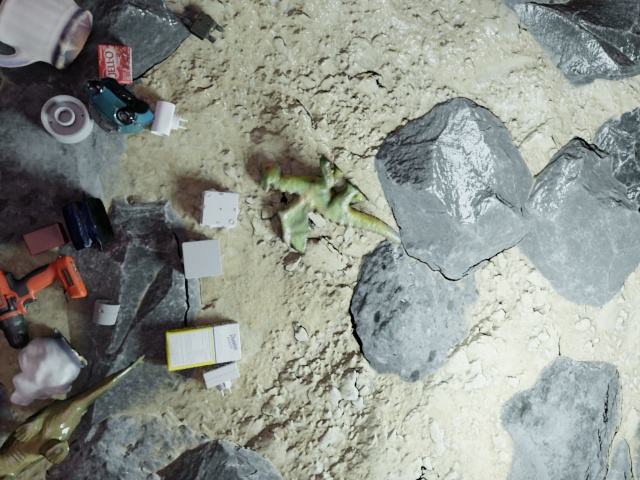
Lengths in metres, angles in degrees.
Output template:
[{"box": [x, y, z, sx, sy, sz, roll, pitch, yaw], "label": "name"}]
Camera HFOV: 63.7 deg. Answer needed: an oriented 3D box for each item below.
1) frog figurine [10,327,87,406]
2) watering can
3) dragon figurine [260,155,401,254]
[{"box": [-0.612, 0.292, 1.131, 0.162, 0.123, 0.135, -44, 121, -24], "label": "frog figurine"}, {"box": [-0.624, -0.534, 1.163, 0.223, 0.104, 0.350, 26, 82, -15], "label": "watering can"}, {"box": [0.004, -0.068, 1.354, 0.242, 0.123, 0.408, -42, 98, 4], "label": "dragon figurine"}]
